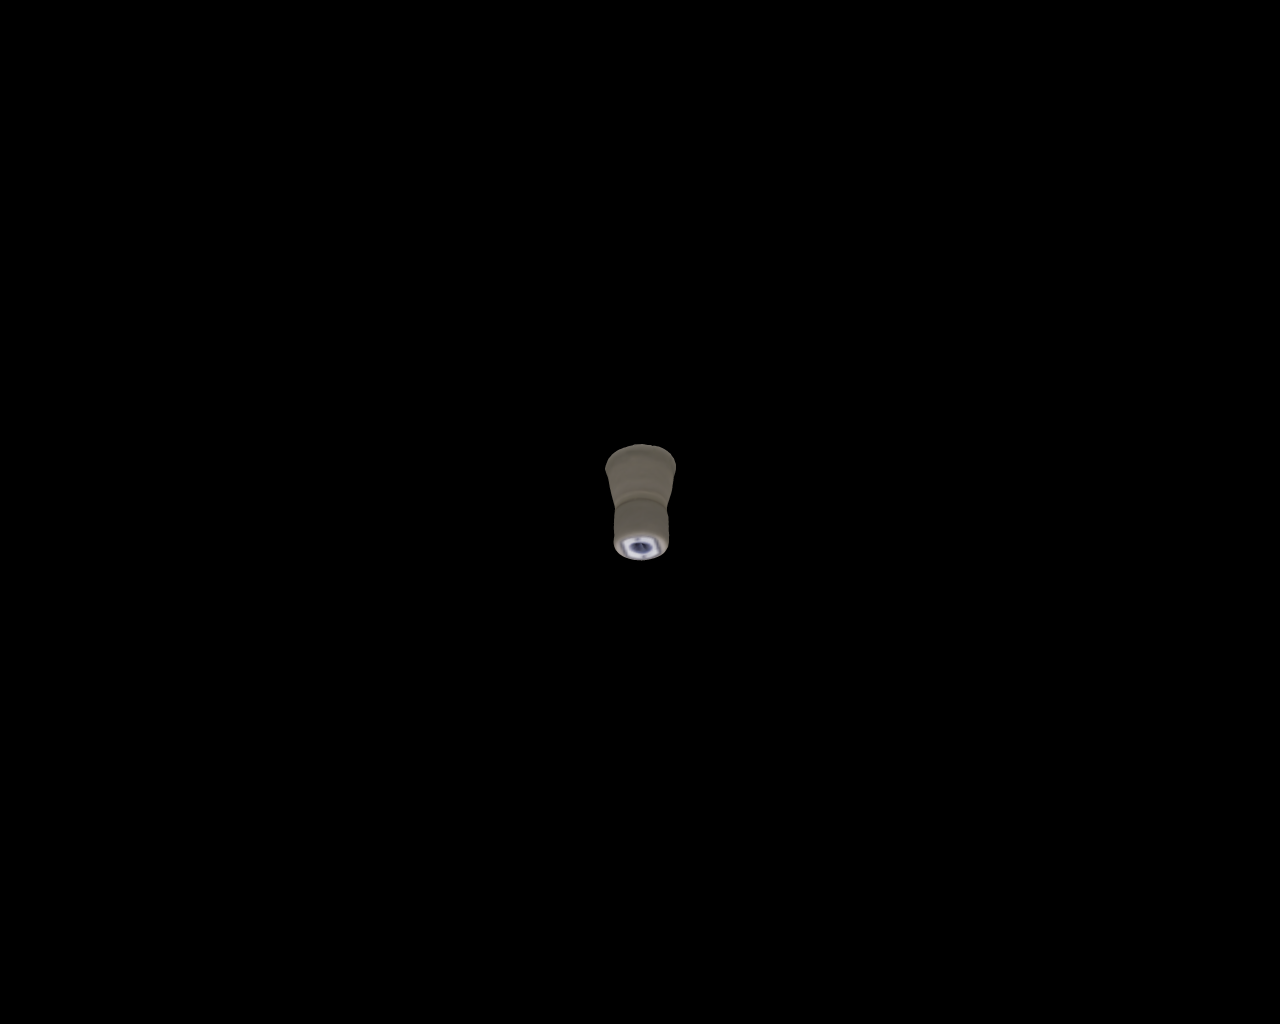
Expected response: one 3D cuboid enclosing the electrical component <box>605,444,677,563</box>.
[{"bbox_3d":[0.001,-0.003,0.650,0.044,0.065,0.044,0,-35,0],"label":"electrical component"}]
